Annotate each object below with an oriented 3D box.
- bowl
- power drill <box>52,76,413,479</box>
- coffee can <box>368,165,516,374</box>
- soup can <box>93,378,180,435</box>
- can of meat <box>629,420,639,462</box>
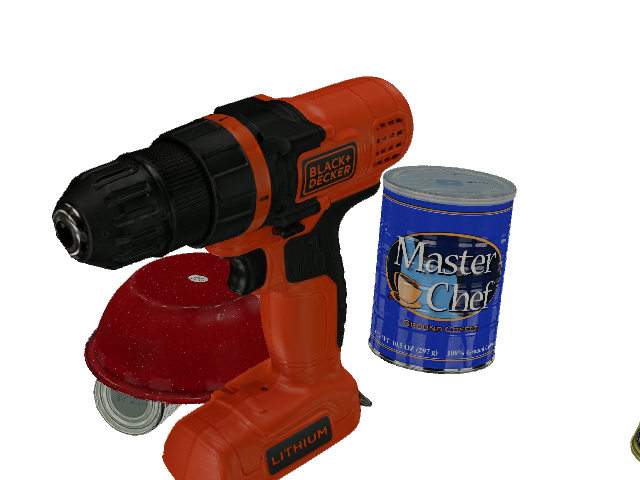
[{"bbox_3d":[-0.088,0.051,0.760,0.162,0.055,0.162,0,23,0],"label":"bowl"},{"bbox_3d":[-0.034,0.028,0.486,0.184,0.188,0.057,-23,40,-38],"label":"power drill"},{"bbox_3d":[0.094,0.020,0.839,0.103,0.140,0.103,4,16,-1],"label":"coffee can"},{"bbox_3d":[-0.147,0.120,0.941,0.069,0.068,0.102,0,17,20],"label":"soup can"},{"bbox_3d":[0.244,0.090,0.685,0.057,0.084,0.101,20,37,24],"label":"can of meat"}]
